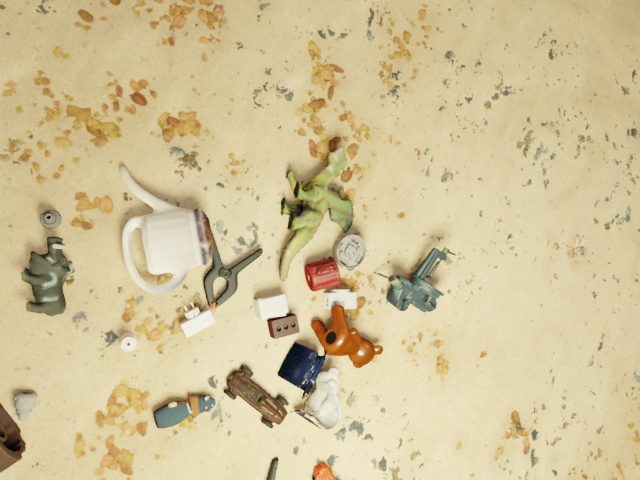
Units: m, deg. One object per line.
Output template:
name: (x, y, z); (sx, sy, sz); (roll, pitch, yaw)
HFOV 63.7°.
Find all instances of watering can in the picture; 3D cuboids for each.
watering can: (-0.399, -0.037, 1.333); (0.225, 0.103, 0.350); (-9, 81, -15)

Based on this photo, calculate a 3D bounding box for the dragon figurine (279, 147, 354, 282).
dragon figurine: (0.005, -0.076, 1.514); (0.242, 0.122, 0.410); (8, 90, -30)

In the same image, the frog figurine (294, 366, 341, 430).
frog figurine: (0.019, 0.436, 1.433); (0.123, 0.135, 0.162); (36, 67, 0)
